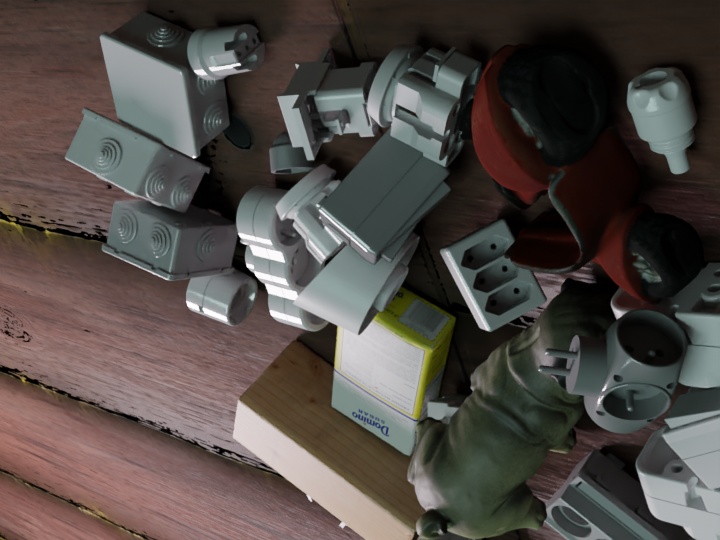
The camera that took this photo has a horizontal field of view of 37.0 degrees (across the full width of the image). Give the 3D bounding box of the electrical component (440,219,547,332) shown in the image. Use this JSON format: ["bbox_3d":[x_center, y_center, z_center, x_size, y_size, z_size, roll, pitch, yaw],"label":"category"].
[{"bbox_3d":[0.092,0.003,0.775,0.065,0.047,0.077,62,178,-1],"label":"electrical component"}]

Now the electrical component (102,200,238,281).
[{"bbox_3d":[-0.169,-0.030,0.973,0.100,0.100,0.048,22,106,29],"label":"electrical component"}]

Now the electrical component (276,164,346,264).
[{"bbox_3d":[-0.028,-0.045,0.841,0.057,0.058,0.078,48,171,1],"label":"electrical component"}]

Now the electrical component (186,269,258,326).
[{"bbox_3d":[-0.131,0.022,1.028,0.047,0.055,0.055,23,141,23],"label":"electrical component"}]

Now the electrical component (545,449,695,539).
[{"bbox_3d":[0.215,0.206,0.859,0.121,0.063,0.078,38,146,9],"label":"electrical component"}]

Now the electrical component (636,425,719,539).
[{"bbox_3d":[0.254,0.156,0.772,0.095,0.053,0.059,7,132,42],"label":"electrical component"}]

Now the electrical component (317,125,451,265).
[{"bbox_3d":[0.024,-0.055,0.753,0.061,0.096,0.061,41,176,4],"label":"electrical component"}]

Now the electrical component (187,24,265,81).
[{"bbox_3d":[-0.100,-0.164,0.806,0.046,0.040,0.040,1,128,38],"label":"electrical component"}]

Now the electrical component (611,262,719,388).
[{"bbox_3d":[0.215,0.034,0.679,0.095,0.053,0.059,3,129,45],"label":"electrical component"}]

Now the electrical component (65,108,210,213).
[{"bbox_3d":[-0.194,-0.093,0.933,0.100,0.048,0.100,27,-178,23],"label":"electrical component"}]

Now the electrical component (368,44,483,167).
[{"bbox_3d":[0.042,-0.112,0.698,0.057,0.058,0.078,29,143,16],"label":"electrical component"}]

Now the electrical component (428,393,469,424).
[{"bbox_3d":[0.093,0.128,0.910,0.055,0.066,0.048,1,94,35],"label":"electrical component"}]

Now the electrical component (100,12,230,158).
[{"bbox_3d":[-0.154,-0.151,0.867,0.100,0.048,0.099,27,143,24],"label":"electrical component"}]

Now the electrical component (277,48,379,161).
[{"bbox_3d":[-0.017,-0.116,0.745,0.064,0.081,0.042,-1,130,18],"label":"electrical component"}]

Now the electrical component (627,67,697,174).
[{"bbox_3d":[0.175,-0.082,0.612,0.035,0.035,0.061,5,133,43],"label":"electrical component"}]

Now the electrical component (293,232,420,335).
[{"bbox_3d":[0.000,0.000,0.828,0.064,0.099,0.099,32,145,7],"label":"electrical component"}]

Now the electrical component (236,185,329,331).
[{"bbox_3d":[-0.074,-0.012,0.931,0.074,0.052,0.138,14,136,37],"label":"electrical component"}]

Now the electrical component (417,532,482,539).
[{"bbox_3d":[0.082,0.280,1.089,0.080,0.051,0.080,27,143,23],"label":"electrical component"}]

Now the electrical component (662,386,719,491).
[{"bbox_3d":[0.247,0.098,0.709,0.061,0.061,0.096,47,146,-5],"label":"electrical component"}]

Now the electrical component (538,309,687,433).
[{"bbox_3d":[0.152,0.062,0.667,0.079,0.044,0.077,8,141,0],"label":"electrical component"}]
